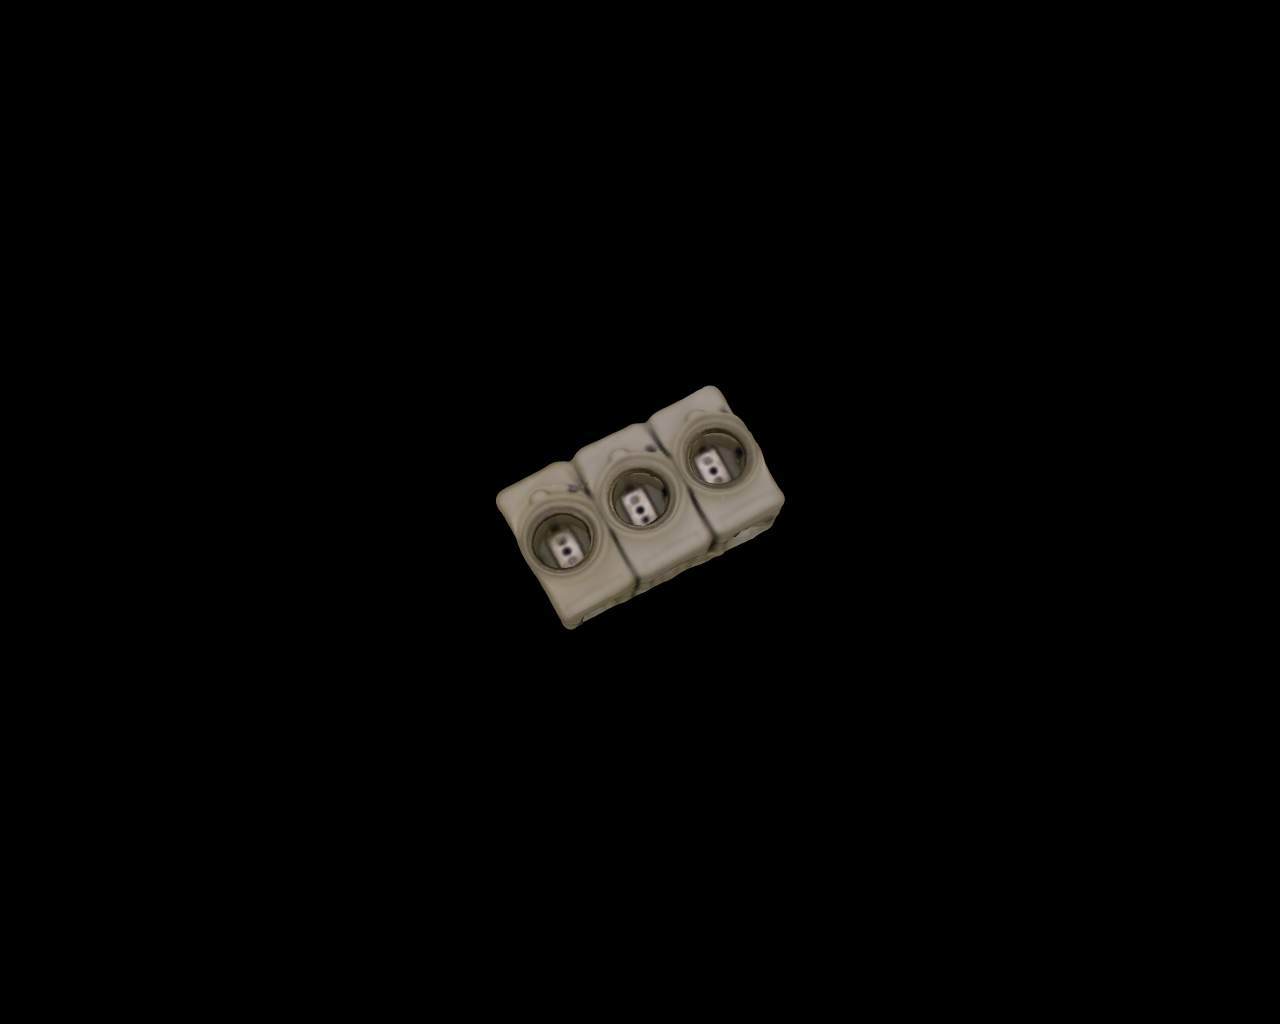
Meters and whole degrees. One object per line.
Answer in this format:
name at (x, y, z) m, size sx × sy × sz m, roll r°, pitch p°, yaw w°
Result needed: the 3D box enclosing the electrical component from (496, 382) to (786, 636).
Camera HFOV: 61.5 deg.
electrical component at (0.001, -0.003, 0.650) m, size 0.150 × 0.089 × 0.061 m, roll -27°, pitch -14°, yaw -7°
